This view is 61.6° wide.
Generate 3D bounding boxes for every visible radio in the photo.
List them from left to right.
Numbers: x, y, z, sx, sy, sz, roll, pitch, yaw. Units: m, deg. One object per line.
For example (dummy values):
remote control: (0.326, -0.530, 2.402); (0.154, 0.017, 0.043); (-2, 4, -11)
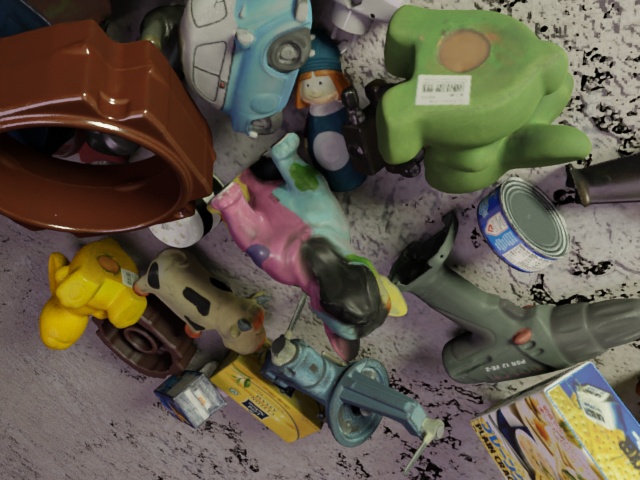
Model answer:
radio: (-0.289, -0.173, 0.505); (0.131, 0.073, 0.229); (35, 141, -13)

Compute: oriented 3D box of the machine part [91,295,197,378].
machine part: (-0.291, 0.156, 0.896); (0.180, 0.056, 0.179); (15, 132, 17)

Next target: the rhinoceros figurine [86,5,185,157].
rhinoceros figurine: (-0.189, -0.156, 0.558); (0.073, 0.112, 0.190); (11, 134, -42)

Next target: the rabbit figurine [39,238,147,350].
rabbit figurine: (-0.360, 0.082, 0.794); (0.173, 0.162, 0.121); (-48, 140, 16)

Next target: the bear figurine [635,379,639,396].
bear figurine: (0.360, 0.250, 0.599); (0.132, 0.120, 0.195); (34, 139, 3)

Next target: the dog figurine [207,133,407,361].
dog figurine: (-0.010, 0.013, 0.549); (0.219, 0.108, 0.191); (53, 172, -10)

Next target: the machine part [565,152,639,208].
machine part: (0.280, -0.054, 0.446); (0.139, 0.039, 0.084); (-5, 129, 28)

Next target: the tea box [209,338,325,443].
tea box: (-0.074, 0.230, 0.835); (0.169, 0.068, 0.098); (40, 133, -8)

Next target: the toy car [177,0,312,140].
toy car: (-0.072, -0.170, 0.470); (0.103, 0.109, 0.161); (6, 145, -20)

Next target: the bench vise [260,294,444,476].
bench vise: (0.044, 0.195, 0.698); (0.241, 0.129, 0.223); (10, 140, 43)

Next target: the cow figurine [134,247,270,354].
cow figurine: (-0.154, 0.085, 0.753); (0.195, 0.085, 0.127); (43, 139, -9)

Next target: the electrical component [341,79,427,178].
electrical component: (0.063, -0.102, 0.501); (0.045, 0.078, 0.102); (17, 132, 42)

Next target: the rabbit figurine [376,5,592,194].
rabbit figurine: (0.130, -0.102, 0.444); (0.159, 0.121, 0.170); (-5, 157, 12)

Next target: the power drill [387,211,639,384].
power drill: (0.188, 0.063, 0.568); (0.207, 0.086, 0.232); (35, 137, -13)

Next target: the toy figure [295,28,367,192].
toy figure: (0.010, -0.123, 0.519); (0.064, 0.058, 0.154); (-20, 120, -6)

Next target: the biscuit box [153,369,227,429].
biscuit box: (-0.217, 0.254, 0.874); (0.062, 0.059, 0.203); (54, 153, -6)

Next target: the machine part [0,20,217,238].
machine part: (-0.210, -0.081, 0.477); (0.202, 0.087, 0.200); (-11, 154, 7)

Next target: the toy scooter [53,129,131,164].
toy scooter: (-0.313, -0.153, 0.646); (0.184, 0.075, 0.135); (22, 133, 6)
